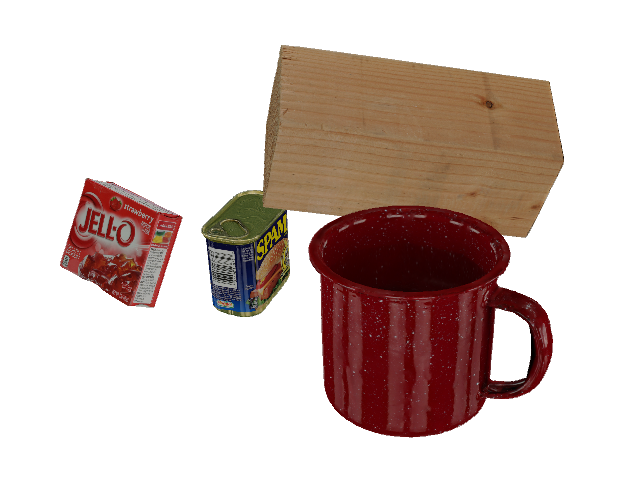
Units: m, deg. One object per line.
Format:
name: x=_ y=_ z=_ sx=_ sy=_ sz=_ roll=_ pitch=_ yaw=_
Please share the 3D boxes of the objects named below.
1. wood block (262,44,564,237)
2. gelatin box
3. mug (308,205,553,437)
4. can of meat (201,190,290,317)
wood block: x=0.065 y=-0.073 z=0.802 sx=0.206 sy=0.091 sz=0.090 roll=7 pitch=-40 yaw=-7
gelatin box: x=-0.152 y=0.001 z=0.803 sx=0.089 sy=0.073 sz=0.030 roll=25 pitch=10 yaw=36
mug: x=0.052 y=0.041 z=0.505 sx=0.117 sy=0.081 sz=0.093 roll=12 pitch=29 yaw=24
can of meat: x=-0.067 y=0.012 z=1.010 sx=0.057 sy=0.084 sz=0.102 roll=9 pitch=30 yaw=20
